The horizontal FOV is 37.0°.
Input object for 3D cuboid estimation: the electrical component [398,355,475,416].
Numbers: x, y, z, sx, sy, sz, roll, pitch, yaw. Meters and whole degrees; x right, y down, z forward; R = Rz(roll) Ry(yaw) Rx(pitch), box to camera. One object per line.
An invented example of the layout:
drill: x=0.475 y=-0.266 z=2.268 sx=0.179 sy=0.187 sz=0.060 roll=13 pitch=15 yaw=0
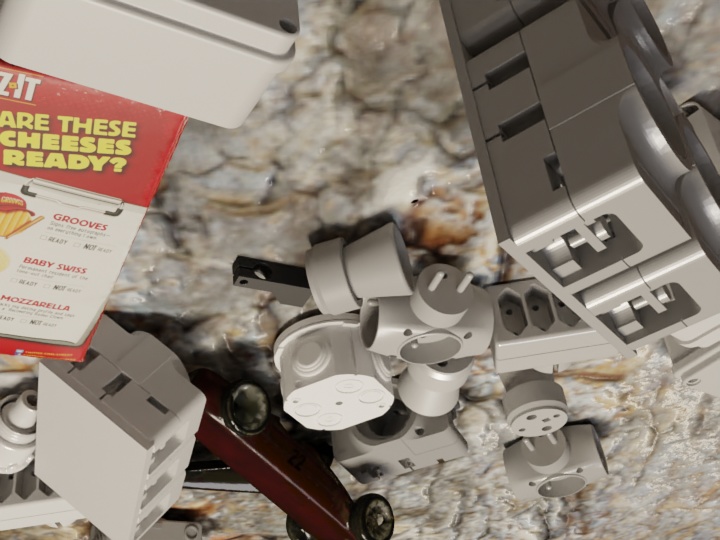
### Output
electrical component: x=0.053 y=0.069 z=0.745 sx=0.045 sy=0.045 sz=0.055 roll=0 pitch=143 yaw=-11

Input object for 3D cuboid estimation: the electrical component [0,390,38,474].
electrical component: x=-0.238 y=0.106 z=0.740 sx=0.048 sy=0.048 sz=0.062 roll=20 pitch=129 yaw=-33

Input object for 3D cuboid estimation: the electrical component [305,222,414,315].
electrical component: x=0.000 y=0.000 z=0.640 sx=0.055 sy=0.045 sz=0.045 roll=-16 pitch=143 yaw=11

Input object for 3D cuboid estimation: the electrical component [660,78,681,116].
electrical component: x=0.117 y=-0.078 z=0.558 sx=0.077 sy=0.044 sz=0.079 roll=-30 pitch=139 yaw=28

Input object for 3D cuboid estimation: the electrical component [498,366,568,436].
electrical component: x=0.123 y=0.085 z=0.772 sx=0.045 sy=0.055 sz=0.045 roll=-5 pitch=144 yaw=-4

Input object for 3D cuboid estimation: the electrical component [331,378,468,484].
electrical component: x=0.027 y=0.116 z=0.799 sx=0.089 sy=0.050 sz=0.055 roll=-19 pitch=143 yaw=14

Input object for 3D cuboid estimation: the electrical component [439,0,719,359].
electrical component: x=0.090 y=-0.073 z=0.437 sx=0.060 sy=0.186 sz=0.105 roll=-28 pitch=140 yaw=25

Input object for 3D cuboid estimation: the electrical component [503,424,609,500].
electrical component: x=0.155 y=0.150 z=0.877 sx=0.077 sy=0.044 sz=0.079 roll=-20 pitch=142 yaw=15

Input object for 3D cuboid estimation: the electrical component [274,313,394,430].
electrical component: x=-0.017 y=0.068 z=0.724 sx=0.080 sy=0.051 sz=0.080 roll=-6 pitch=144 yaw=-4

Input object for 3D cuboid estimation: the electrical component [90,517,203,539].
electrical component: x=-0.181 y=0.256 z=0.909 sx=0.100 sy=0.099 sz=0.048 roll=11 pitch=152 yaw=-25

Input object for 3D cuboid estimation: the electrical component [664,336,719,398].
electrical component: x=0.286 y=0.043 z=0.746 sx=0.109 sy=0.056 sz=0.109 roll=19 pitch=136 yaw=-33

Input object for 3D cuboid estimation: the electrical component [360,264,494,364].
electrical component: x=0.047 y=0.022 z=0.678 sx=0.077 sy=0.044 sz=0.079 roll=4 pitch=147 yaw=-16

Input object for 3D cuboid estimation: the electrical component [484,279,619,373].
electrical component: x=0.128 y=0.044 z=0.724 sx=0.083 sy=0.047 sz=0.075 roll=-9 pitch=144 yaw=1

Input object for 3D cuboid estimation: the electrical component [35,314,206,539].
electrical component: x=-0.160 y=0.108 z=0.714 sx=0.089 sy=0.062 sz=0.150 roll=36 pitch=141 yaw=12

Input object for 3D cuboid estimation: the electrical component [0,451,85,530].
electrical component: x=-0.235 y=0.173 z=0.827 sx=0.083 sy=0.047 sz=0.075 roll=-8 pitch=144 yaw=0

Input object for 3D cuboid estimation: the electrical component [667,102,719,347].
electrical component: x=0.184 y=-0.023 z=0.588 sx=0.057 sy=0.113 sz=0.078 roll=26 pitch=132 yaw=-34

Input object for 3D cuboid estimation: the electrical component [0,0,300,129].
electrical component: x=-0.085 y=-0.115 z=0.438 sx=0.113 sy=0.078 sz=0.057 roll=14 pitch=141 yaw=-28
